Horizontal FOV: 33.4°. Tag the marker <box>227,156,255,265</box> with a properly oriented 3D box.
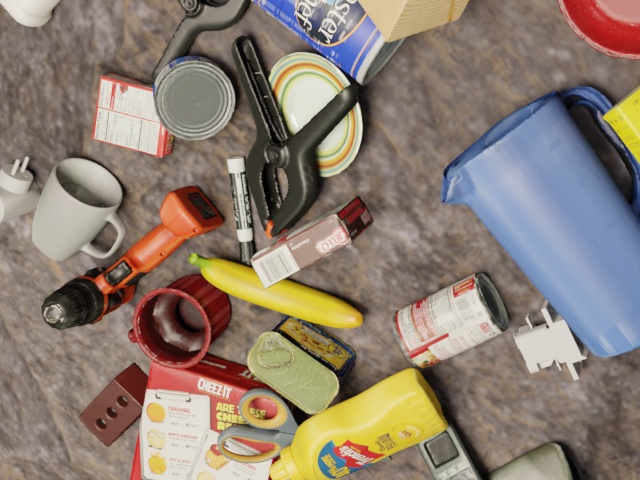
[{"bbox_3d":[-0.085,-0.031,1.174,0.020,0.020,0.121,-2,103,18],"label":"marker"}]

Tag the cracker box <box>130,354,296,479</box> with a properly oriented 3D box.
[{"bbox_3d":[-0.126,0.247,1.233,0.164,0.072,0.214,16,107,11],"label":"cracker box"}]

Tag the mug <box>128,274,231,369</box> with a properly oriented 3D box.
[{"bbox_3d":[-0.160,0.091,1.197,0.117,0.081,0.093,-20,97,21],"label":"mug"}]

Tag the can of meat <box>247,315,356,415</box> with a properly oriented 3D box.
[{"bbox_3d":[-0.017,0.130,1.159,0.102,0.083,0.057,35,112,6],"label":"can of meat"}]

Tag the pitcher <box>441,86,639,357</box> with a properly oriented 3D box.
[{"bbox_3d":[0.246,-0.018,1.021,0.149,0.144,0.243,-34,96,35],"label":"pitcher"}]

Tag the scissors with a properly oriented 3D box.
[{"bbox_3d":[-0.011,0.205,1.161,0.201,0.016,0.096,1,111,-15],"label":"scissors"}]

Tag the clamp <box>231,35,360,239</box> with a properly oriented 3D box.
[{"bbox_3d":[-0.029,-0.094,1.105,0.165,0.036,0.210,22,122,37],"label":"clamp"}]

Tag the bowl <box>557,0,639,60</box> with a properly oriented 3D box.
[{"bbox_3d":[0.294,-0.244,0.975,0.162,0.055,0.162,5,105,17],"label":"bowl"}]

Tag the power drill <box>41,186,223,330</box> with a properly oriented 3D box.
[{"bbox_3d":[-0.202,0.021,1.148,0.188,0.184,0.057,-38,91,13],"label":"power drill"}]

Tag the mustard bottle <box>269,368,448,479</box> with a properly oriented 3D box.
[{"bbox_3d":[0.033,0.207,1.121,0.192,0.096,0.058,-27,50,8],"label":"mustard bottle"}]

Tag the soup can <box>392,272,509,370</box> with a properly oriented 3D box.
[{"bbox_3d":[0.135,0.084,1.106,0.102,0.068,0.068,-28,94,22],"label":"soup can"}]

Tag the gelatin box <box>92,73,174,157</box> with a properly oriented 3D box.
[{"bbox_3d":[-0.203,-0.138,1.178,0.089,0.030,0.073,15,110,12],"label":"gelatin box"}]

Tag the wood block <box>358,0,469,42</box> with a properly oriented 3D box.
[{"bbox_3d":[0.055,-0.296,0.973,0.206,0.090,0.091,57,150,18],"label":"wood block"}]

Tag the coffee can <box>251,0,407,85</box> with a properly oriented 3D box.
[{"bbox_3d":[0.017,-0.234,1.042,0.140,0.102,0.103,38,112,5],"label":"coffee can"}]

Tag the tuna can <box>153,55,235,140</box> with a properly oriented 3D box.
[{"bbox_3d":[-0.134,-0.151,1.131,0.086,0.034,0.086,-4,113,-10],"label":"tuna can"}]

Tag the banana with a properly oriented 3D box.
[{"bbox_3d":[-0.048,0.059,1.161,0.198,0.069,0.037,18,93,3],"label":"banana"}]

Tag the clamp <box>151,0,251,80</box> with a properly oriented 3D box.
[{"bbox_3d":[-0.133,-0.240,1.125,0.172,0.039,0.120,-11,113,21],"label":"clamp"}]

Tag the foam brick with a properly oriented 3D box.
[{"bbox_3d":[-0.236,0.196,1.265,0.053,0.051,0.078,45,112,2],"label":"foam brick"}]

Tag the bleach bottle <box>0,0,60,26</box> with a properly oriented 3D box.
[{"bbox_3d":[-0.252,-0.345,1.123,0.251,0.068,0.102,-39,91,21],"label":"bleach bottle"}]

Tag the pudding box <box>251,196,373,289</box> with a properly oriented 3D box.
[{"bbox_3d":[-0.007,0.001,1.119,0.114,0.090,0.039,-26,94,22],"label":"pudding box"}]

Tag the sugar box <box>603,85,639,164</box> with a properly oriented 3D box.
[{"bbox_3d":[0.354,-0.076,0.988,0.093,0.048,0.176,-38,89,-6],"label":"sugar box"}]
